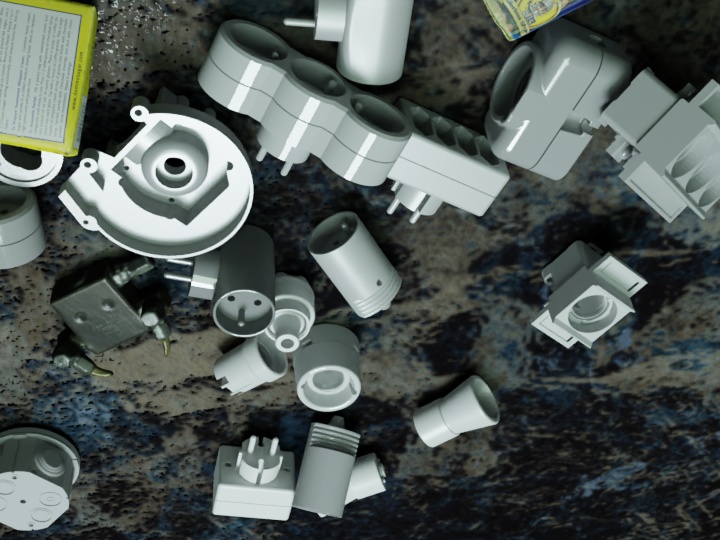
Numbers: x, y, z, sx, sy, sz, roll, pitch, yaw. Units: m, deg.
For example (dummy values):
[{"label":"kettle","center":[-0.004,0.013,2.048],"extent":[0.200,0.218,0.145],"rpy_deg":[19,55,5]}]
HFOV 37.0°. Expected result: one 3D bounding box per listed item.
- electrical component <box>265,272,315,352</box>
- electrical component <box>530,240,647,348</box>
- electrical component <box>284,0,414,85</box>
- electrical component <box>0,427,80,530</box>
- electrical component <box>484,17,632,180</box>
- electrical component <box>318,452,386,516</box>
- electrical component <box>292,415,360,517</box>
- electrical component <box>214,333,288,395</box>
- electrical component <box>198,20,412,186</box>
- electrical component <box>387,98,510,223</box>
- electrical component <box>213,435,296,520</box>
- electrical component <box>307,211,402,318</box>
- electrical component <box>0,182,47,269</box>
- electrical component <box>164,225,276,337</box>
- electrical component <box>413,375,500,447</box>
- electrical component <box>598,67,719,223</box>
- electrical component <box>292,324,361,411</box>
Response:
[{"label":"electrical component","center":[-0.055,0.035,0.806],"extent":[0.043,0.062,0.043],"rpy_deg":[-3,128,-3]},{"label":"electrical component","center":[0.169,0.016,0.812],"extent":[0.042,0.063,0.081],"rpy_deg":[32,119,-27]},{"label":"electrical component","center":[-0.007,-0.161,0.670],"extent":[0.079,0.043,0.077],"rpy_deg":[3,128,-8]},{"label":"electrical component","center":[-0.278,0.174,0.900],"extent":[0.080,0.051,0.080],"rpy_deg":[-3,128,-3]},{"label":"electrical component","center":[0.126,-0.114,0.712],"extent":[0.059,0.053,0.095],"rpy_deg":[19,124,-19]},{"label":"electrical component","center":[-0.010,0.185,0.942],"extent":[0.065,0.044,0.044],"rpy_deg":[-19,127,3]},{"label":"electrical component","center":[-0.027,0.163,0.905],"extent":[0.043,0.081,0.043],"rpy_deg":[12,165,3]},{"label":"electrical component","center":[-0.087,0.075,0.849],"extent":[0.046,0.040,0.040],"rpy_deg":[-29,125,24]},{"label":"electrical component","center":[-0.043,-0.094,0.694],"extent":[0.138,0.052,0.073],"rpy_deg":[31,122,-2]},{"label":"electrical component","center":[0.047,-0.064,0.749],"extent":[0.083,0.047,0.075],"rpy_deg":[21,124,-20]},{"label":"electrical component","center":[-0.087,0.169,0.917],"extent":[0.066,0.047,0.076],"rpy_deg":[7,127,-11]},{"label":"electrical component","center":[0.000,0.000,0.796],"extent":[0.043,0.043,0.081],"rpy_deg":[-26,126,14]},{"label":"electrical component","center":[-0.289,-0.015,0.750],"extent":[0.138,0.052,0.073],"rpy_deg":[-4,128,-3]},{"label":"electrical component","center":[-0.100,0.004,0.768],"extent":[0.079,0.077,0.043],"rpy_deg":[10,126,-13]},{"label":"electrical component","center":[0.078,0.121,0.901],"extent":[0.065,0.044,0.044],"rpy_deg":[-30,125,23]},{"label":"electrical component","center":[0.207,-0.082,0.707],"extent":[0.078,0.063,0.121],"rpy_deg":[-47,152,13]},{"label":"electrical component","center":[-0.026,0.078,0.852],"extent":[0.055,0.047,0.055],"rpy_deg":[-3,128,-4]}]
